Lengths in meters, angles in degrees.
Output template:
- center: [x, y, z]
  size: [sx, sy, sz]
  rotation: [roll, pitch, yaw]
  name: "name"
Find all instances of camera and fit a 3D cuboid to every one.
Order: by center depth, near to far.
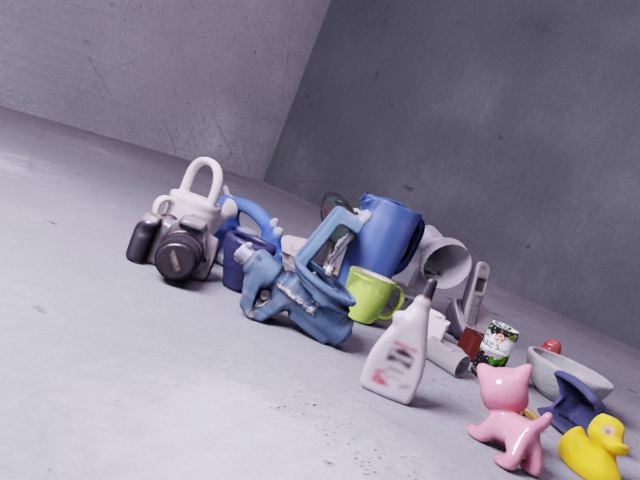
- center: [-0.238, 0.007, 0.931]
  size: [0.143, 0.101, 0.136]
  rotation: [20, 7, -9]
  name: "camera"

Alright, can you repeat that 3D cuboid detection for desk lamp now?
- center: [0.259, 0.076, 1.405]
  size: [0.118, 0.213, 0.203]
  rotation: [19, 8, -19]
  name: "desk lamp"

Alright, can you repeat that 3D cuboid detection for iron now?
- center: [-0.145, -0.011, 1.163]
  size: [0.257, 0.141, 0.119]
  rotation: [27, 9, 34]
  name: "iron"

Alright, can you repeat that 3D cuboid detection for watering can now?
- center: [-0.231, -0.060, 1.069]
  size: [0.100, 0.194, 0.173]
  rotation: [23, 8, 15]
  name: "watering can"

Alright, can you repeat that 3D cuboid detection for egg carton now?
- center: [-0.036, 0.040, 1.386]
  size: [0.149, 0.069, 0.108]
  rotation: [27, 9, 38]
  name: "egg carton"

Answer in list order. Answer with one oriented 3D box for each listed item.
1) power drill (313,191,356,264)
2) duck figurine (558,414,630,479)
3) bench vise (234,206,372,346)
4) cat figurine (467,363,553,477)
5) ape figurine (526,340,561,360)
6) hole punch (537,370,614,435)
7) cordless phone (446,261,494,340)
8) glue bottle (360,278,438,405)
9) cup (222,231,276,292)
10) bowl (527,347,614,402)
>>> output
- center: [0.011, 0.004, 1.238]
  size: [0.076, 0.208, 0.229]
  rotation: [19, 8, -15]
  name: "power drill"
- center: [0.382, 0.280, 0.788]
  size: [0.077, 0.086, 0.104]
  rotation: [20, 8, -10]
  name: "duck figurine"
- center: [-0.019, 0.037, 0.877]
  size: [0.208, 0.220, 0.121]
  rotation: [19, 8, -18]
  name: "bench vise"
- center: [0.247, 0.216, 0.738]
  size: [0.067, 0.118, 0.127]
  rotation: [18, 8, -24]
  name: "cat figurine"
- center: [0.487, 0.256, 1.233]
  size: [0.076, 0.092, 0.078]
  rotation: [22, 7, 5]
  name: "ape figurine"
- center: [0.430, 0.275, 0.937]
  size: [0.101, 0.091, 0.108]
  rotation: [19, 8, -17]
  name: "hole punch"
- center: [0.373, 0.147, 1.331]
  size: [0.148, 0.185, 0.093]
  rotation: [15, 10, -42]
  name: "cordless phone"
- center: [0.119, 0.131, 0.773]
  size: [0.078, 0.173, 0.037]
  rotation: [21, 7, -1]
  name: "glue bottle"
- center: [-0.127, 0.043, 1.013]
  size: [0.091, 0.095, 0.118]
  rotation: [26, 8, 29]
  name: "cup"
- center: [0.471, 0.276, 1.110]
  size: [0.167, 0.075, 0.167]
  rotation: [21, 7, -3]
  name: "bowl"
